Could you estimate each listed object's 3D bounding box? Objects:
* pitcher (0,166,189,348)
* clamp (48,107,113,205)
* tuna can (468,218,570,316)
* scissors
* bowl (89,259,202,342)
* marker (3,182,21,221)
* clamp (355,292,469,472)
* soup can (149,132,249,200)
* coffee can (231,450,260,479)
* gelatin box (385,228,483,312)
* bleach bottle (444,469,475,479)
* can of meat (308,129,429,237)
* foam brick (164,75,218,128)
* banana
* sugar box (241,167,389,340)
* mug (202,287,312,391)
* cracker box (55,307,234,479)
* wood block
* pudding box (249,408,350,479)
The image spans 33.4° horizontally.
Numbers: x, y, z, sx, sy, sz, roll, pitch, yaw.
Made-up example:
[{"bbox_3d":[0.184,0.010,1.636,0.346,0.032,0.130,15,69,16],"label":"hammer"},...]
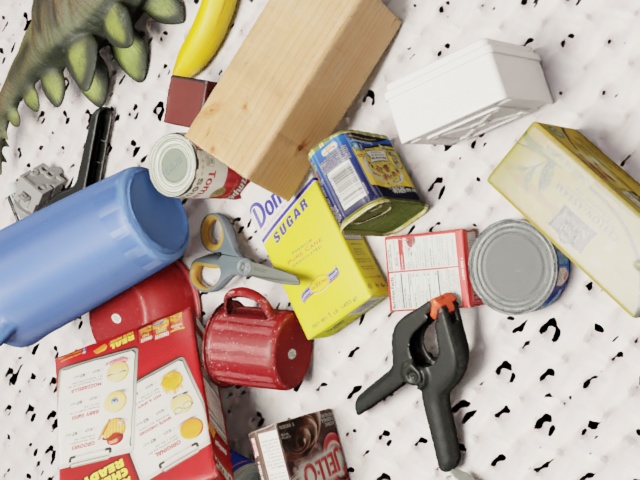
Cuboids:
[{"bbox_3d":[-0.261,0.008,1.155,0.243,0.144,0.149,-25,79,27],"label":"pitcher"},{"bbox_3d":[-0.268,-0.029,1.263,0.210,0.036,0.165,-50,63,26],"label":"clamp"},{"bbox_3d":[0.178,0.023,0.953,0.086,0.033,0.086,1,92,35],"label":"tuna can"},{"bbox_3d":[-0.080,0.010,1.112,0.202,0.016,0.096,-13,74,52],"label":"scissors"},{"bbox_3d":[-0.212,0.086,1.217,0.162,0.055,0.162,1,92,36],"label":"bowl"},{"bbox_3d":[-0.371,-0.017,1.347,0.020,0.020,0.121,-34,72,31],"label":"marker"},{"bbox_3d":[0.103,0.132,0.994,0.120,0.039,0.172,34,126,21],"label":"clamp"},{"bbox_3d":[-0.121,-0.077,1.119,0.069,0.102,0.068,1,91,34],"label":"soup can"},{"bbox_3d":[-0.134,0.261,1.137,0.140,0.102,0.103,19,102,33],"label":"coffee can"},{"bbox_3d":[0.106,0.029,1.007,0.089,0.030,0.073,-6,88,36],"label":"gelatin box"},{"bbox_3d":[0.091,0.334,1.007,0.103,0.068,0.251,31,106,30],"label":"bleach bottle"},{"bbox_3d":[0.044,-0.054,1.005,0.058,0.101,0.084,-36,69,29],"label":"can of meat"},{"bbox_3d":[-0.117,-0.143,1.130,0.051,0.078,0.053,14,97,35],"label":"foam brick"},{"bbox_3d":[-0.117,-0.263,1.153,0.070,0.037,0.198,22,103,49],"label":"banana"},{"bbox_3d":[-0.007,0.001,1.075,0.093,0.048,0.176,-37,72,31],"label":"sugar box"},{"bbox_3d":[-0.063,0.099,1.086,0.082,0.093,0.117,3,119,30],"label":"mug"},{"bbox_3d":[-0.182,0.192,1.095,0.164,0.072,0.214,-21,48,6],"label":"cracker box"},{"bbox_3d":[-0.024,-0.154,1.025,0.090,0.090,0.206,35,94,29],"label":"wood block"},{"bbox_3d":[-0.017,0.219,1.048,0.039,0.113,0.090,-21,80,30],"label":"pudding box"}]
